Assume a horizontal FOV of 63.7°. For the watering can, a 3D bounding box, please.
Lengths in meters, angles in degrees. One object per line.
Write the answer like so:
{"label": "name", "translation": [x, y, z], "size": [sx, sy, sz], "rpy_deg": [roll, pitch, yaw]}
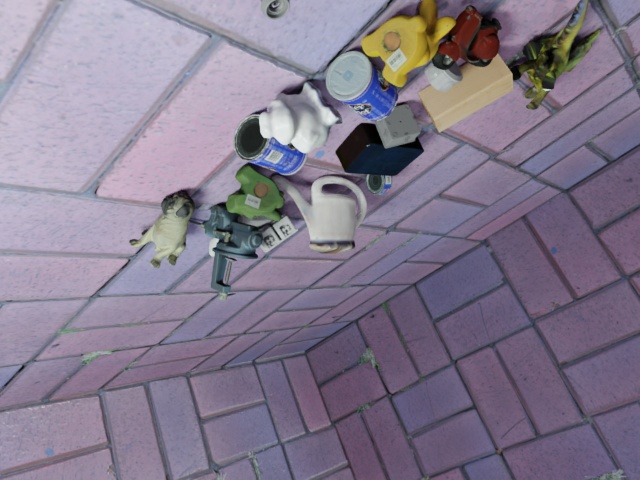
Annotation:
{"label": "watering can", "translation": [0.004, -0.073, 1.456], "size": [0.348, 0.225, 0.104], "rpy_deg": [2, 176, -40]}

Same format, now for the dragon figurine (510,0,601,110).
{"label": "dragon figurine", "translation": [0.629, -0.485, 1.329], "size": [0.245, 0.123, 0.402], "rpy_deg": [-34, 166, -24]}

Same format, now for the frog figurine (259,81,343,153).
{"label": "frog figurine", "translation": [-0.055, -0.239, 1.067], "size": [0.161, 0.136, 0.122], "rpy_deg": [-36, -167, -24]}
